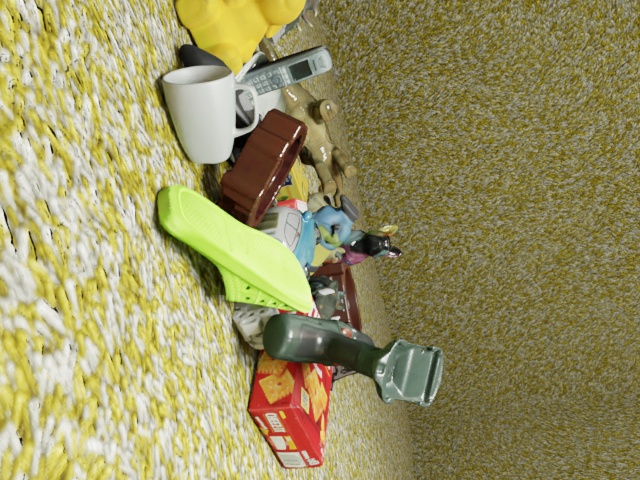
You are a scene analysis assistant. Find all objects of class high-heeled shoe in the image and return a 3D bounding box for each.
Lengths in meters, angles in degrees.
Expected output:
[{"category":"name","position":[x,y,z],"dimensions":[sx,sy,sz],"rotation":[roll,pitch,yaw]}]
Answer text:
[{"category":"high-heeled shoe","position":[-0.141,-0.193,0.795],"dimensions":[0.145,0.086,0.249],"rotation":[48,-6,-4]}]

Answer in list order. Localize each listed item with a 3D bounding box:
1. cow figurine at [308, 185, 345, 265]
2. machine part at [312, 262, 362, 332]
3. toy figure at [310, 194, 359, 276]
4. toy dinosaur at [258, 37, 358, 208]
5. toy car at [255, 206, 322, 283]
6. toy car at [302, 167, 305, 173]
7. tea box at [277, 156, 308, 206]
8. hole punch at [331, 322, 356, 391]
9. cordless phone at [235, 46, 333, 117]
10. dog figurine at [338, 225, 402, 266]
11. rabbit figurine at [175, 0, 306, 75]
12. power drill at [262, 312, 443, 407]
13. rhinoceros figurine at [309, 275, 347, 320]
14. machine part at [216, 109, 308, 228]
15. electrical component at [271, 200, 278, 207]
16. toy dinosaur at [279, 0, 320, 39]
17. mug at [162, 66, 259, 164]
[{"category":"cow figurine","position":[0.008,-0.024,1.320],"dimensions":[0.127,0.086,0.194],"rotation":[-94,172,-64]},{"category":"machine part","position":[0.040,0.160,1.297],"dimensions":[0.201,0.087,0.201],"rotation":[28,51,-75]},{"category":"toy figure","position":[-0.003,-0.002,0.993],"dimensions":[0.089,0.180,0.082],"rotation":[55,19,8]},{"category":"toy dinosaur","position":[-0.040,-0.256,1.118],"dimensions":[0.199,0.105,0.470],"rotation":[50,-13,52]},{"category":"toy car","position":[-0.067,0.003,0.838],"dimensions":[0.162,0.109,0.102],"rotation":[-78,150,-46]},{"category":"toy car","position":[-0.048,-0.064,1.133],"dimensions":[0.089,0.053,0.202],"rotation":[96,-10,-61]},{"category":"tea box","position":[-0.076,-0.140,1.017],"dimensions":[0.098,0.068,0.169],"rotation":[-89,164,-49]},{"category":"hole punch","position":[0.009,0.230,1.101],"dimensions":[0.115,0.092,0.142],"rotation":[1,80,-50]},{"category":"cordless phone","position":[-0.062,-0.248,0.877],"dimensions":[0.146,0.184,0.089],"rotation":[62,15,-59]},{"category":"dog figurine","position":[0.113,0.015,1.482],"dimensions":[0.191,0.219,0.108],"rotation":[-1,84,-79]},{"category":"rabbit figurine","position":[-0.096,-0.322,0.779],"dimensions":[0.121,0.173,0.162],"rotation":[64,19,-17]},{"category":"power drill","position":[0.056,0.147,0.704],"dimensions":[0.232,0.208,0.086],"rotation":[20,88,-41]},{"category":"rhinoceros figurine","position":[-0.003,0.116,1.030],"dimensions":[0.190,0.112,0.073],"rotation":[-81,162,-83]},{"category":"machine part","position":[-0.079,-0.097,0.741],"dimensions":[0.179,0.056,0.179],"rotation":[-60,179,-1]},{"category":"electrical component","position":[-0.101,-0.083,0.880],"dimensions":[0.102,0.045,0.078],"rotation":[39,43,-75]},{"category":"toy dinosaur","position":[-0.110,-0.556,1.168],"dimensions":[0.405,0.131,0.192],"rotation":[-43,121,-71]},{"category":"mug","position":[-0.128,-0.149,0.653],"dimensions":[0.081,0.110,0.107],"rotation":[-94,-177,-56]}]
